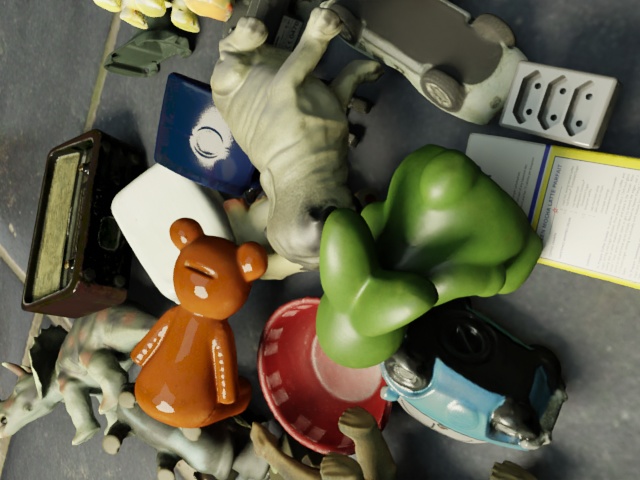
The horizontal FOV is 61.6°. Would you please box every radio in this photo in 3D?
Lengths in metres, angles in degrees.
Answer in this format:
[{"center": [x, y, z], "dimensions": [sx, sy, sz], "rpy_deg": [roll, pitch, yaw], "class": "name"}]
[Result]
[{"center": [-0.306, -0.021, 0.699], "dimensions": [0.131, 0.073, 0.229], "rpy_deg": [-14, 68, 34], "class": "radio"}]

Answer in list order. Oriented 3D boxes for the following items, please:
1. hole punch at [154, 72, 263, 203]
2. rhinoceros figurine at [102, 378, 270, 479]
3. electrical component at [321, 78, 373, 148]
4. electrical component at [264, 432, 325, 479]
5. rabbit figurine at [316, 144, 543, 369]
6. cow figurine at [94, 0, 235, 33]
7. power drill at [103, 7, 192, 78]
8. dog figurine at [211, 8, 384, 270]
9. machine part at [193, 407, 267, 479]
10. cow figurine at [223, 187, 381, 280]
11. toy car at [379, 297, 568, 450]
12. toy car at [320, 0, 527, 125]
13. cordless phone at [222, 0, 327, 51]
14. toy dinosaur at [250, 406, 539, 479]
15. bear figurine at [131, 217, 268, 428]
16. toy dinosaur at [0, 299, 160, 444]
[{"center": [-0.110, -0.115, 0.580], "dimensions": [0.116, 0.092, 0.142], "rpy_deg": [35, 121, 23], "class": "hole punch"}, {"center": [-0.144, 0.216, 0.599], "dimensions": [0.190, 0.112, 0.073], "rpy_deg": [19, 89, 8], "class": "rhinoceros figurine"}, {"center": [0.006, -0.132, 0.545], "dimensions": [0.094, 0.021, 0.063], "rpy_deg": [31, 112, 29], "class": "electrical component"}, {"center": [-0.026, 0.267, 0.610], "dimensions": [0.102, 0.045, 0.078], "rpy_deg": [-59, 36, 22], "class": "electrical component"}, {"center": [0.062, 0.028, 0.378], "dimensions": [0.121, 0.159, 0.170], "rpy_deg": [40, 97, 18], "class": "rabbit figurine"}, {"center": [-0.144, -0.261, 0.529], "dimensions": [0.168, 0.068, 0.098], "rpy_deg": [16, 92, 30], "class": "cow figurine"}, {"center": [-0.234, -0.311, 0.659], "dimensions": [0.232, 0.086, 0.207], "rpy_deg": [-10, 83, 32], "class": "power drill"}, {"center": [-0.041, -0.075, 0.458], "dimensions": [0.173, 0.121, 0.190], "rpy_deg": [1, 75, 44], "class": "dog figurine"}, {"center": [-0.116, 0.257, 0.672], "dimensions": [0.084, 0.039, 0.138], "rpy_deg": [27, 109, 20], "class": "machine part"}, {"center": [-0.001, -0.002, 0.530], "dimensions": [0.195, 0.085, 0.127], "rpy_deg": [-12, 90, 37], "class": "cow figurine"}, {"center": [0.118, 0.118, 0.465], "dimensions": [0.162, 0.109, 0.102], "rpy_deg": [31, 138, 15], "class": "toy car"}, {"center": [0.084, -0.176, 0.461], "dimensions": [0.202, 0.056, 0.073], "rpy_deg": [43, 94, 23], "class": "toy car"}, {"center": [-0.066, -0.260, 0.556], "dimensions": [0.184, 0.088, 0.146], "rpy_deg": [42, 118, 35], "class": "cordless phone"}, {"center": [0.129, 0.285, 0.457], "dimensions": [0.472, 0.105, 0.198], "rpy_deg": [22, 125, 23], "class": "toy dinosaur"}, {"center": [-0.117, 0.084, 0.554], "dimensions": [0.120, 0.132, 0.195], "rpy_deg": [16, 88, 10], "class": "bear figurine"}, {"center": [-0.302, 0.153, 0.743], "dimensions": [0.405, 0.131, 0.192], "rpy_deg": [-41, 74, 24], "class": "toy dinosaur"}]
